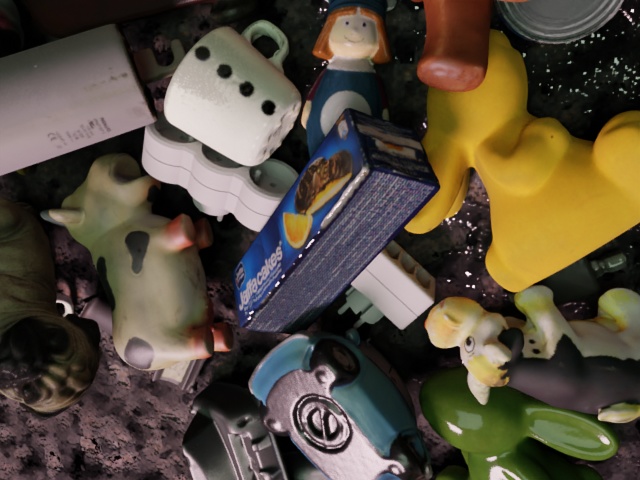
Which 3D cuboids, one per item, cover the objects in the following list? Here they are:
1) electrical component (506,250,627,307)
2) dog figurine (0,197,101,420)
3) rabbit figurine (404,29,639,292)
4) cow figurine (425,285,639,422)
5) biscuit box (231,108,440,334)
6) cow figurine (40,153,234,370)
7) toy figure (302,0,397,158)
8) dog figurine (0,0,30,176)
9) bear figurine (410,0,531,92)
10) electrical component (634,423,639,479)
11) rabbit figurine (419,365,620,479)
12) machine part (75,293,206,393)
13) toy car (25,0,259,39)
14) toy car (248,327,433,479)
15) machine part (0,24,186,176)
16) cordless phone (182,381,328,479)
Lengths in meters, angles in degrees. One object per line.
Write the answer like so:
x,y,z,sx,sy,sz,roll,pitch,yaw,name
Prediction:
0.189,0.017,0.428,0.094,0.021,0.063,-23,101,20,electrical component
-0.249,0.046,0.464,0.191,0.172,0.121,19,149,8,dog figurine
0.134,-0.061,0.383,0.162,0.122,0.173,-36,83,31,rabbit figurine
0.165,0.088,0.394,0.167,0.098,0.068,1,136,-2,cow figurine
-0.001,-0.001,0.407,0.063,0.059,0.202,10,137,-31,biscuit box
-0.161,0.018,0.473,0.127,0.085,0.194,-15,87,6,cow figurine
0.024,-0.122,0.405,0.064,0.058,0.154,-4,110,-26,toy figure
-0.316,-0.150,0.450,0.192,0.108,0.219,2,111,9,dog figurine
0.021,-0.183,0.308,0.196,0.120,0.132,10,68,-8,bear figurine
0.310,0.214,0.451,0.075,0.048,0.119,-4,106,16,electrical component
0.154,0.173,0.435,0.159,0.121,0.170,-28,102,14,rabbit figurine
-0.176,0.096,0.535,0.139,0.039,0.084,25,120,3,machine part
-0.137,-0.201,0.417,0.202,0.053,0.089,-8,121,15,toy car
0.029,0.138,0.461,0.162,0.103,0.109,43,123,7,toy car
-0.213,-0.095,0.392,0.243,0.079,0.079,-20,104,-9,machine part
-0.026,0.201,0.522,0.184,0.089,0.146,-13,104,6,cordless phone
